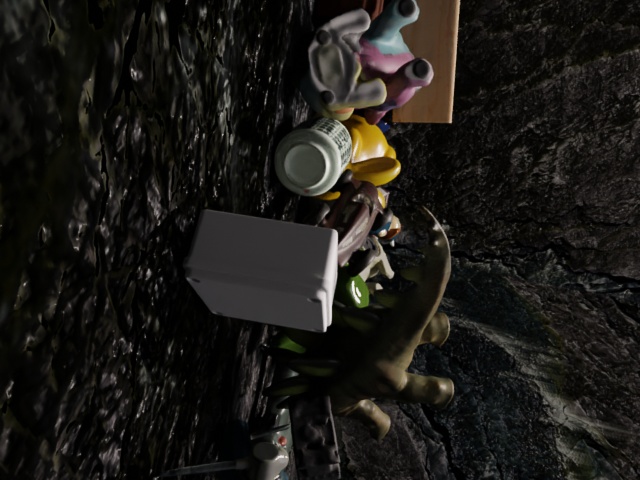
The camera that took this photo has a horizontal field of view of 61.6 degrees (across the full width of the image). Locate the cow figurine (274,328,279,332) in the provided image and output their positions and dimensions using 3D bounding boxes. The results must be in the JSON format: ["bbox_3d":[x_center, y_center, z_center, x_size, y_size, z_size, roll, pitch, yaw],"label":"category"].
[{"bbox_3d":[-0.011,0.072,0.797,0.085,0.127,0.194,-57,140,-61],"label":"cow figurine"}]

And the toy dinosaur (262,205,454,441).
[{"bbox_3d":[0.048,0.129,0.594,0.471,0.198,0.105,120,-27,-42],"label":"toy dinosaur"}]

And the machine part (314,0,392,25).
[{"bbox_3d":[0.057,-0.361,0.728,0.201,0.087,0.201,22,78,-83],"label":"machine part"}]

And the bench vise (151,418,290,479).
[{"bbox_3d":[-0.079,0.256,0.529,0.241,0.129,0.223,-118,-155,-67],"label":"bench vise"}]

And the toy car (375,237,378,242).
[{"bbox_3d":[0.042,0.024,1.147,0.102,0.162,0.109,51,22,-24],"label":"toy car"}]

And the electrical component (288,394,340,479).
[{"bbox_3d":[-0.005,0.223,0.587,0.119,0.048,0.075,90,-8,-57],"label":"electrical component"}]

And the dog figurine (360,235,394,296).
[{"bbox_3d":[0.027,0.079,1.005,0.190,0.121,0.172,-37,-169,35],"label":"dog figurine"}]

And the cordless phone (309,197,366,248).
[{"bbox_3d":[-0.003,-0.003,0.898,0.184,0.088,0.147,-52,-137,10],"label":"cordless phone"}]

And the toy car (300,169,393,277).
[{"bbox_3d":[0.039,-0.028,0.645,0.053,0.089,0.202,-40,-173,25],"label":"toy car"}]

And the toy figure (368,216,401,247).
[{"bbox_3d":[0.112,-0.028,0.986,0.154,0.058,0.064,17,66,-58],"label":"toy figure"}]

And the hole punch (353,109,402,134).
[{"bbox_3d":[0.062,-0.200,0.898,0.092,0.142,0.115,-51,163,16],"label":"hole punch"}]

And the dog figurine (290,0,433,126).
[{"bbox_3d":[0.053,-0.203,0.687,0.219,0.192,0.108,167,-96,-84],"label":"dog figurine"}]

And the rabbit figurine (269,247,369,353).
[{"bbox_3d":[0.005,0.098,0.696,0.121,0.159,0.170,-103,169,-54],"label":"rabbit figurine"}]

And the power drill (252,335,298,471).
[{"bbox_3d":[-0.064,0.253,0.786,0.232,0.086,0.207,-13,110,-82],"label":"power drill"}]

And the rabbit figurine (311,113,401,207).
[{"bbox_3d":[0.032,-0.103,0.793,0.173,0.162,0.121,-40,158,-51],"label":"rabbit figurine"}]
